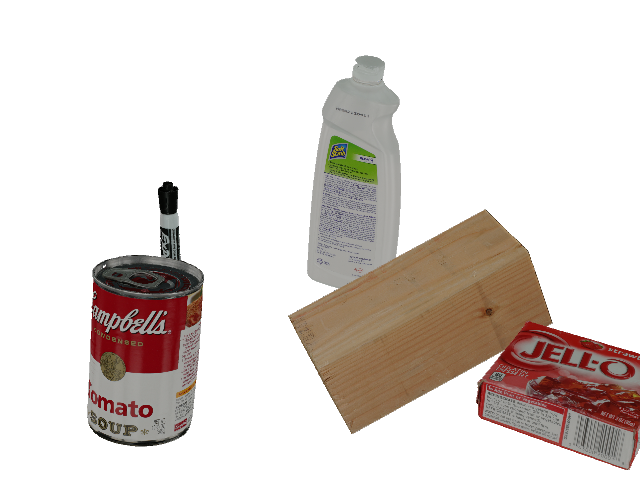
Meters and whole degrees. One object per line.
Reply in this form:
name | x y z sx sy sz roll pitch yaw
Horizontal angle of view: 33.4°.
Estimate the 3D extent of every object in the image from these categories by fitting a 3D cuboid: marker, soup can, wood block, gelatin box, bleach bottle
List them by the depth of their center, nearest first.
gelatin box | 0.142 0.083 0.596 0.089 0.030 0.073 17 31 27
soup can | -0.110 0.068 0.667 0.068 0.102 0.068 6 18 -2
wood block | 0.089 0.072 0.959 0.206 0.091 0.090 -28 32 -4
marker | -0.141 0.003 0.999 0.020 0.121 0.020 1 22 0
bleach bottle | 0.045 -0.068 1.109 0.102 0.251 0.068 12 32 9
